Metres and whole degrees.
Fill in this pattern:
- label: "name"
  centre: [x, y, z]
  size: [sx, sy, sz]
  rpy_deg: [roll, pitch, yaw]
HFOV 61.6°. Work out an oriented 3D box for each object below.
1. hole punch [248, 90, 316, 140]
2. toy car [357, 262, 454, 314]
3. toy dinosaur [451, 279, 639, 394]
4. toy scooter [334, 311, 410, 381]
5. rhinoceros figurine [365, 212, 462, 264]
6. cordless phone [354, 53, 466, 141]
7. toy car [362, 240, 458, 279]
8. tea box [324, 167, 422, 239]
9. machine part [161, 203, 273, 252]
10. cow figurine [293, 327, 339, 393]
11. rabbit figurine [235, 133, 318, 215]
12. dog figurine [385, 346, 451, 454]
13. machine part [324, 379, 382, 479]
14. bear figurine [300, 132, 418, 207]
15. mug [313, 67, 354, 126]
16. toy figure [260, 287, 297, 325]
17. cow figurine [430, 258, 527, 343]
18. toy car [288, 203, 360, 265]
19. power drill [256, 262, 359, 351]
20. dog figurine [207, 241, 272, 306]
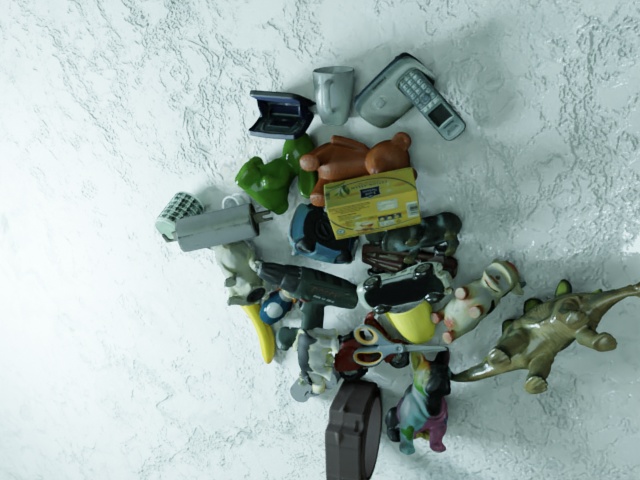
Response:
- label: "hole punch"
  centre: [-0.077, -0.250, 1.085]
  size: [0.142, 0.116, 0.092]
  rpy_deg: [6, 101, 19]
- label: "toy car"
  centre: [0.168, 0.096, 1.079]
  size: [0.202, 0.056, 0.073]
  rpy_deg: [-17, 107, 30]
- label: "toy dinosaur"
  centre: [0.388, 0.185, 0.981]
  size: [0.471, 0.198, 0.105]
  rpy_deg: [-39, 88, 36]
- label: "toy scooter"
  centre: [0.101, 0.229, 1.186]
  size: [0.184, 0.075, 0.135]
  rpy_deg: [-20, 97, 23]
- label: "rhinoceros figurine"
  centre: [0.183, -0.018, 1.057]
  size: [0.190, 0.112, 0.073]
  rpy_deg: [-5, 144, 11]
- label: "cordless phone"
  centre: [0.171, -0.240, 1.008]
  size: [0.146, 0.089, 0.184]
  rpy_deg: [-41, 93, 27]
- label: "toy car"
  centre: [0.181, 0.046, 1.109]
  size: [0.202, 0.053, 0.089]
  rpy_deg: [10, 113, 18]
- label: "tea box"
  centre: [0.100, -0.068, 1.015]
  size: [0.170, 0.068, 0.098]
  rpy_deg: [-9, 139, 8]
- label: "machine part"
  centre: [-0.221, -0.026, 1.165]
  size: [0.243, 0.079, 0.079]
  rpy_deg: [-14, 101, 4]
- label: "cow figurine"
  centre: [-0.016, 0.267, 1.176]
  size: [0.098, 0.068, 0.167]
  rpy_deg: [8, 117, -7]
- label: "rabbit figurine"
  centre: [-0.070, -0.144, 1.121]
  size: [0.159, 0.121, 0.170]
  rpy_deg: [44, 102, 1]
- label: "dog figurine"
  centre: [0.215, 0.328, 1.142]
  size: [0.108, 0.191, 0.219]
  rpy_deg: [7, 90, -11]
- label: "machine part"
  centre: [0.079, 0.425, 1.184]
  size: [0.087, 0.201, 0.200]
  rpy_deg: [4, 107, 19]
- label: "bear figurine"
  centre: [0.081, -0.139, 1.050]
  size: [0.196, 0.132, 0.120]
  rpy_deg: [6, 127, 29]
- label: "mug"
  centre: [0.028, -0.275, 1.046]
  size: [0.081, 0.110, 0.107]
  rpy_deg: [0, 119, 8]
- label: "toy figure"
  centre: [-0.081, 0.133, 1.244]
  size: [0.064, 0.058, 0.154]
  rpy_deg: [24, 119, -29]
- label: "cow figurine"
  centre: [0.315, 0.111, 1.043]
  size: [0.085, 0.127, 0.194]
  rpy_deg: [53, 137, 22]
- label: "toy car"
  centre: [-0.002, -0.003, 1.141]
  size: [0.161, 0.109, 0.103]
  rpy_deg: [23, 155, -21]
- label: "power drill"
  centre: [-0.042, 0.146, 1.184]
  size: [0.232, 0.086, 0.207]
  rpy_deg: [9, 116, -12]
- label: "dog figurine"
  centre: [-0.203, 0.049, 1.261]
  size: [0.191, 0.121, 0.172]
  rpy_deg: [50, 153, 35]
